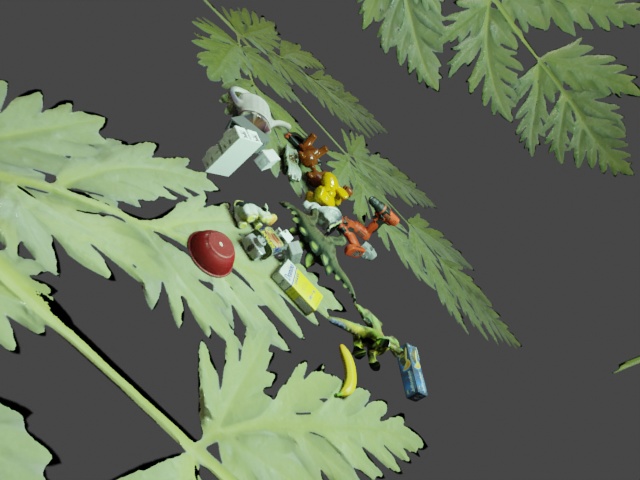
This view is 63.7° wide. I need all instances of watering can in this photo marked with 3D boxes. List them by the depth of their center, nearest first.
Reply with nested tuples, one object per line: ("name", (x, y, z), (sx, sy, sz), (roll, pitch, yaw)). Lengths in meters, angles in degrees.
("watering can", (-0.242, -0.514, 2.163), (0.344, 0.102, 0.230), (30, 36, -34))

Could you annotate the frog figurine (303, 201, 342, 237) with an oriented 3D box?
("frog figurine", (0.006, -0.103, 2.047), (0.161, 0.123, 0.136), (49, -6, 13))

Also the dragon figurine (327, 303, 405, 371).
("dragon figurine", (0.162, 0.318, 1.830), (0.406, 0.121, 0.247), (41, 13, -22))
